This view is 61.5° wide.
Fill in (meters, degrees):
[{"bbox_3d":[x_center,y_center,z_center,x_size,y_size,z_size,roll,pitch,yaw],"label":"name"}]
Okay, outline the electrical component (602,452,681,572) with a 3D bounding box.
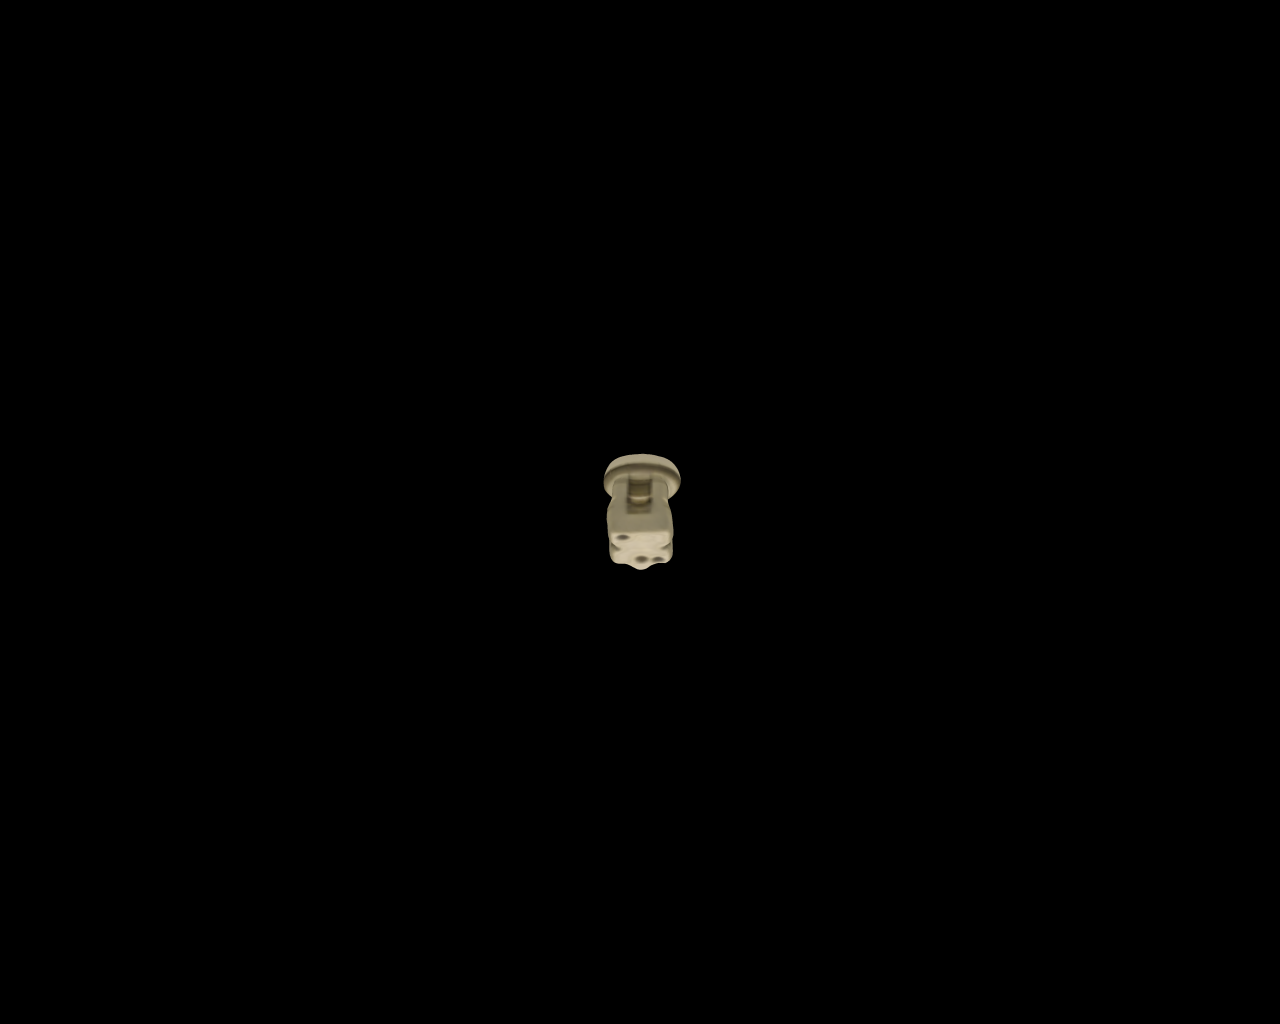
[{"bbox_3d":[0.001,-0.003,0.650,0.048,0.055,0.066,0,-28,0],"label":"electrical component"}]
